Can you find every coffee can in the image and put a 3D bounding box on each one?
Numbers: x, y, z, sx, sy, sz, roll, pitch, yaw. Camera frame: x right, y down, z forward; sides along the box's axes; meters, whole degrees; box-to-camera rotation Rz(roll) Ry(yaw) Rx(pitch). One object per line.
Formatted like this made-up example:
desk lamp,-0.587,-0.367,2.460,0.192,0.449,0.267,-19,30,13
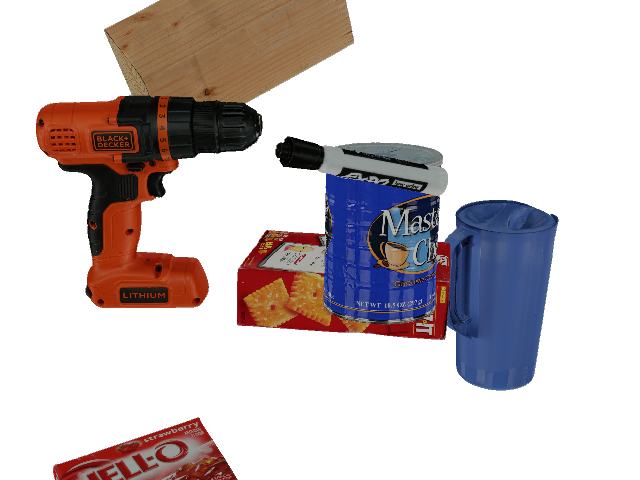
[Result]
coffee can,0.054,-0.009,0.946,0.103,0.140,0.103,1,16,0

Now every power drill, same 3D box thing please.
power drill,-0.138,-0.034,0.907,0.184,0.188,0.057,0,28,2

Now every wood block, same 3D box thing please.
wood block,-0.083,-0.191,1.003,0.206,0.090,0.091,-31,-37,-11

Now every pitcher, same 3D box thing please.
pitcher,0.234,0.076,1.434,0.149,0.243,0.145,4,20,8

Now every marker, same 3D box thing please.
marker,0.027,-0.047,0.674,0.120,0.020,0.020,9,-4,-28

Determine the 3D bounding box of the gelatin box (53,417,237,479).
gelatin box,-0.094,0.138,0.584,0.089,0.030,0.073,-15,28,-20

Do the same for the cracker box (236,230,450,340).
cracker box,0.030,0.046,1.140,0.214,0.072,0.164,4,15,6
